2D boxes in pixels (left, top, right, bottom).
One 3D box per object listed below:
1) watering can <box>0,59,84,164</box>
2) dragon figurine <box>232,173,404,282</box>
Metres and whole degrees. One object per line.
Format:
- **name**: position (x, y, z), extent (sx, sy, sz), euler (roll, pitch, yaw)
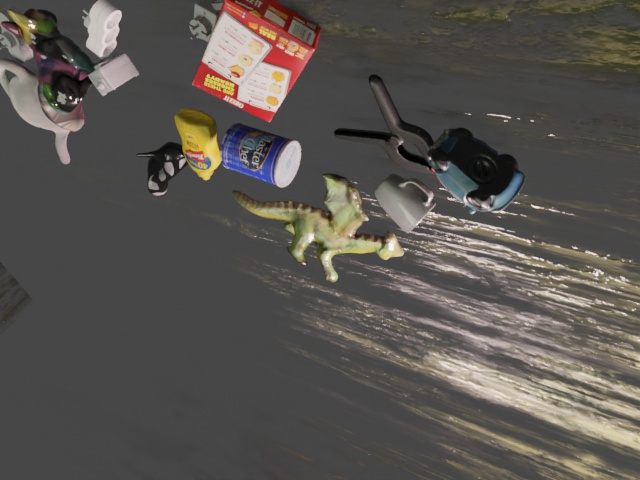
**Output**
- **watering can**: position (-0.729, -0.337, 1.401), extent (0.225, 0.106, 0.340), euler (11, 142, 29)
- **dragon figurine**: position (0.004, -0.059, 1.168), extent (0.410, 0.125, 0.238), euler (34, 127, -2)
